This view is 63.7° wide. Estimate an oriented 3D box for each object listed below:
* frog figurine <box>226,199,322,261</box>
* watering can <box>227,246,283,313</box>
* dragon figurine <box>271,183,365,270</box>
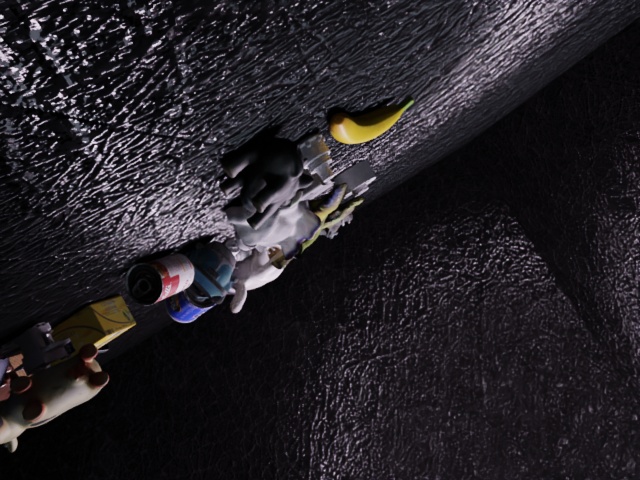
[{"bbox_3d":[-0.093,-0.040,0.869,0.158,0.125,0.136,18,153,-36],"label":"frog figurine"},{"bbox_3d":[-0.187,0.089,1.360,0.222,0.103,0.355,-23,-162,40],"label":"watering can"},{"bbox_3d":[0.004,-0.059,1.164,0.246,0.122,0.404,-30,179,-43],"label":"dragon figurine"}]
